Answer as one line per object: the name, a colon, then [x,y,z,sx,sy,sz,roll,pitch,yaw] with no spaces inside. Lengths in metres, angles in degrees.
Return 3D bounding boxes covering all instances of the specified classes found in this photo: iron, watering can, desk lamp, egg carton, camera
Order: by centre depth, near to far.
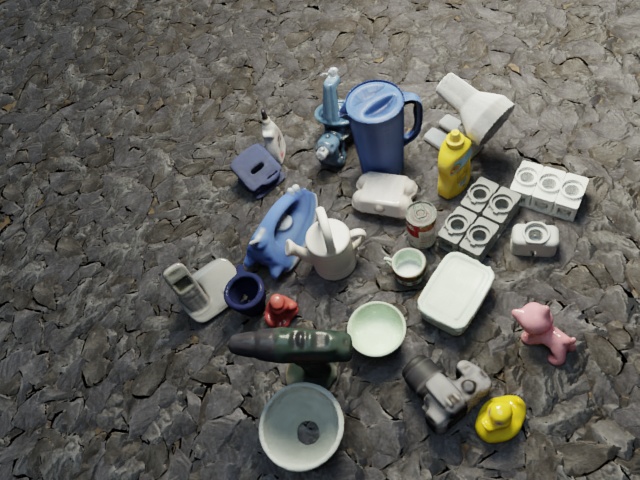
camera: [0.235,0.275,1.101,0.143,0.101,0.136,-37,59,-11]
watering can: [0.012,0.006,1.255,0.173,0.194,0.100,-34,58,-9]
iron: [-0.085,-0.046,1.338,0.118,0.142,0.258,20,65,22]
desk lamp: [0.345,-0.283,1.351,0.118,0.214,0.202,-43,60,-15]
egg carton: [0.154,-0.105,1.368,0.150,0.069,0.107,9,61,17]

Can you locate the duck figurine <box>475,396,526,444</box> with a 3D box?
duck figurine: [0.336,0.324,1.059,0.104,0.086,0.077,-34,58,-9]

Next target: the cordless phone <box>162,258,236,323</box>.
cordless phone: [-0.258,0.089,1.265,0.148,0.185,0.094,-39,59,-13]

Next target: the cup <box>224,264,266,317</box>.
cup: [-0.161,0.121,1.279,0.091,0.095,0.117,-18,57,1]

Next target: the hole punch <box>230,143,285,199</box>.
hole punch: [-0.158,-0.178,1.463,0.109,0.091,0.100,-42,60,-14]

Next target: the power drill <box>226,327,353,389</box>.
power drill: [-0.045,0.231,1.120,0.229,0.209,0.075,-6,58,8]

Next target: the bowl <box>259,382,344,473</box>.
bowl: [-0.030,0.369,1.113,0.167,0.075,0.167,-5,58,9]

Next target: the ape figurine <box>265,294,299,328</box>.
ape figurine: [-0.089,0.149,1.249,0.078,0.092,0.076,-16,57,2]

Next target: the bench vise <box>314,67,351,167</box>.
bench vise: [0.042,-0.301,1.421,0.121,0.220,0.207,-4,58,9]

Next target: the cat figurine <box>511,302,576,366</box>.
cat figurine: [0.437,0.171,1.113,0.127,0.118,0.067,36,72,28]

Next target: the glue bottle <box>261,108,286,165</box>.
glue bottle: [-0.125,-0.271,1.465,0.037,0.173,0.078,-3,58,10]
